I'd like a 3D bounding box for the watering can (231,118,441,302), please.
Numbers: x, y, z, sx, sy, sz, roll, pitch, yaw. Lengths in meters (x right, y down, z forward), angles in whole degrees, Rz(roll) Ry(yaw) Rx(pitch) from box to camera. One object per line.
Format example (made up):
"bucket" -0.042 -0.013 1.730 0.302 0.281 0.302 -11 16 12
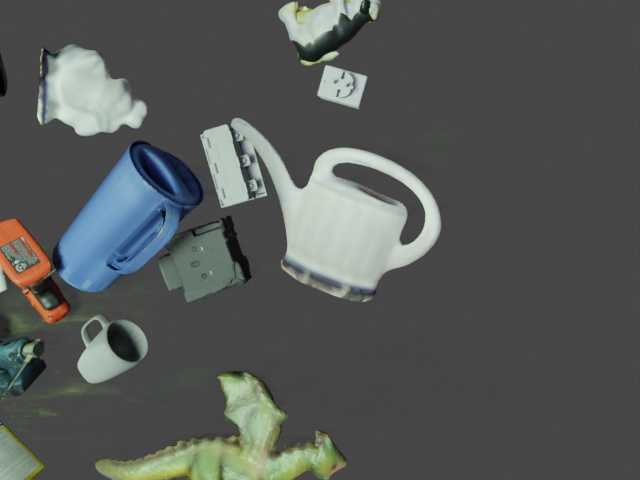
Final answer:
"watering can" 0.002 -0.039 0.778 0.348 0.105 0.222 21 100 5

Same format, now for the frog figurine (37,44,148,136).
"frog figurine" -0.361 -0.235 0.827 0.159 0.123 0.137 4 90 -28

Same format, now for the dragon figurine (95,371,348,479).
"dragon figurine" -0.158 0.340 0.865 0.411 0.121 0.244 17 82 4
